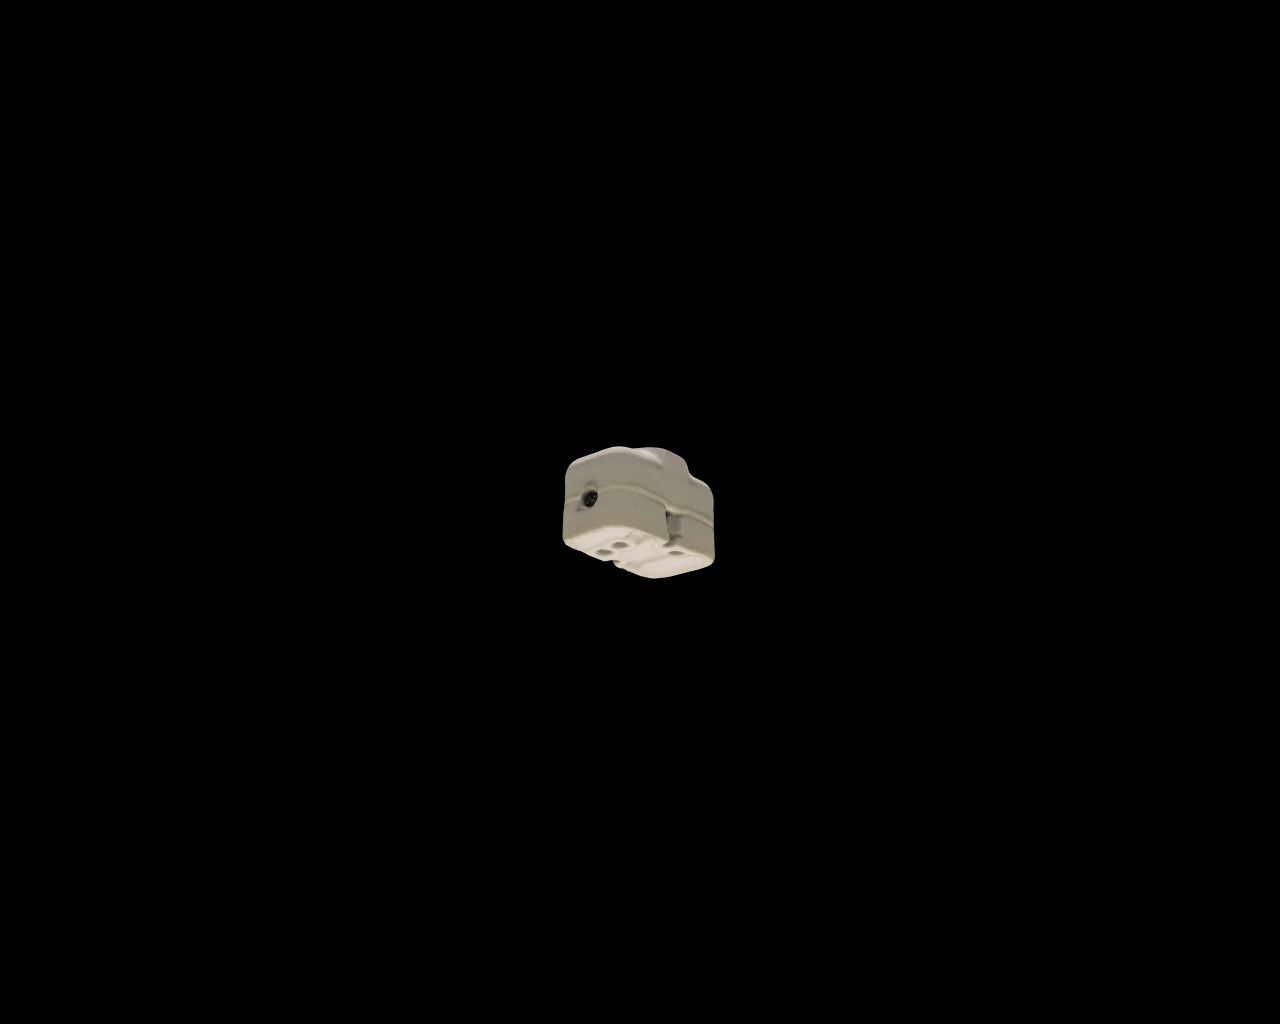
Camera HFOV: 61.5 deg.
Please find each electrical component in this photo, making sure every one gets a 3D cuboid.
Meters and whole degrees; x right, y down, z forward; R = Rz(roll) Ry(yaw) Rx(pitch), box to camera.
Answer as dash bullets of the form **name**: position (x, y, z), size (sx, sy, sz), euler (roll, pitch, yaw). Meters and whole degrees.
- **electrical component**: position (0.001, -0.003, 0.650), size (0.053, 0.059, 0.095), euler (-17, -27, 37)
